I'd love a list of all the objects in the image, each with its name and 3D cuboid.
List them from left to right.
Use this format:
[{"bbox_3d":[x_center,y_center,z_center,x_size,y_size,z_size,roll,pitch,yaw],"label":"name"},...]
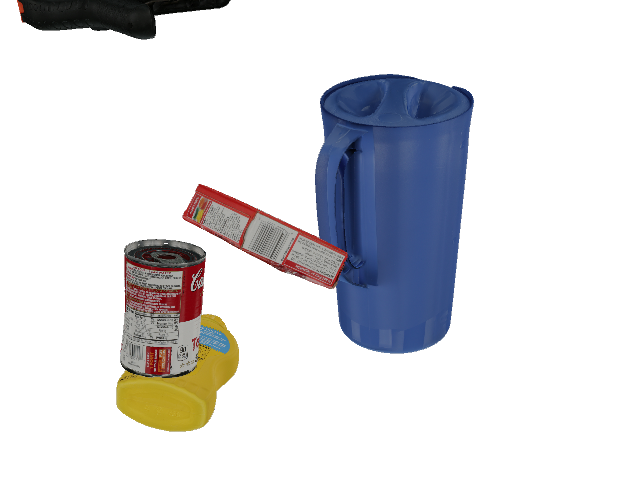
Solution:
[{"bbox_3d":[-0.156,-0.183,0.822,0.172,0.039,0.120,14,24,32],"label":"clamp"},{"bbox_3d":[-0.134,0.057,0.900,0.068,0.102,0.068,5,16,-2],"label":"soup can"},{"bbox_3d":[-0.138,0.128,1.128,0.096,0.058,0.191,9,23,9],"label":"mustard bottle"},{"bbox_3d":[-0.036,-0.002,0.713,0.089,0.030,0.073,26,0,-41],"label":"gelatin box"},{"bbox_3d":[0.062,-0.018,0.971,0.149,0.243,0.145,-5,27,-7],"label":"pitcher"}]
